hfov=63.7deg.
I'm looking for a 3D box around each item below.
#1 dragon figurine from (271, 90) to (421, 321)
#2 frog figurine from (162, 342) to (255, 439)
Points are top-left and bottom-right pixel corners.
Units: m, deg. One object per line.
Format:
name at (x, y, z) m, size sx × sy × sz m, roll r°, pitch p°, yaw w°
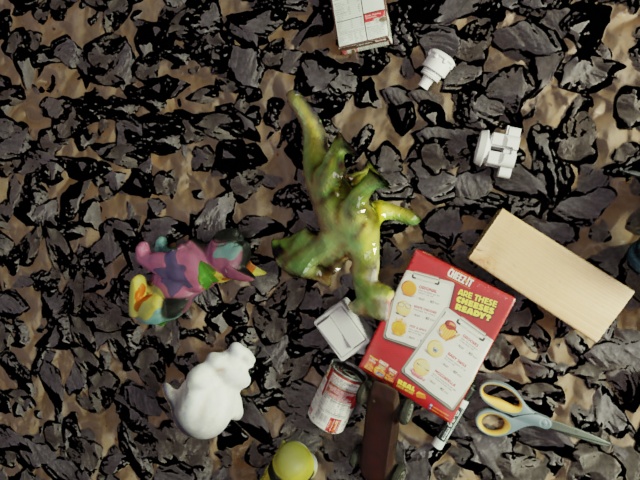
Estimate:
dragon figurine at (0.003, -0.043, 0.850) m, size 0.241 × 0.121 × 0.416 m, roll -47°, pitch 63°, yaw 13°
frog figurine at (-0.173, 0.260, 0.885) m, size 0.159 × 0.125 × 0.135 m, roll -30°, pitch 117°, yaw 4°
